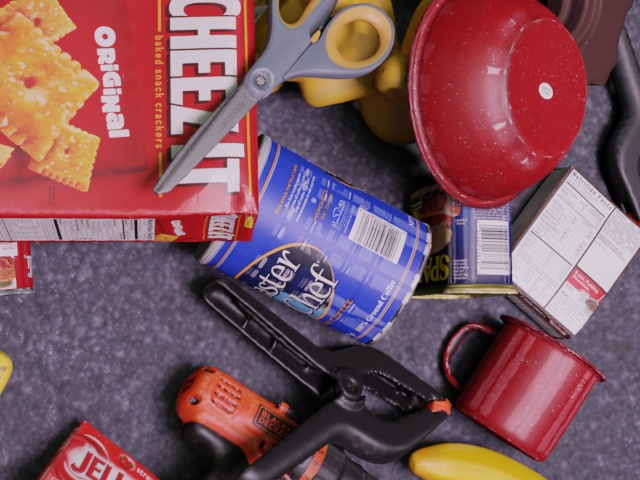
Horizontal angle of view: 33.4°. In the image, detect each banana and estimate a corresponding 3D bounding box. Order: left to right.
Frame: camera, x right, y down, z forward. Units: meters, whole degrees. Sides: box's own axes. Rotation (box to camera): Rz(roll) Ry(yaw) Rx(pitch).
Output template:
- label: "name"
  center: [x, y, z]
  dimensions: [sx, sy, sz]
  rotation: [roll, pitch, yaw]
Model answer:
- label: "banana"
  center: [0.156, 0.207, 0.829]
  dimensions: [0.198, 0.037, 0.069]
  rotation: [38, 35, -5]

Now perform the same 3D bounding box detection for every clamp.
- label: "clamp"
  center: [0.006, 0.106, 0.780]
  dimensions: [0.209, 0.036, 0.164]
  rotation: [8, 51, -37]
- label: "clamp"
  center: [0.287, -0.095, 0.887]
  dimensions: [0.120, 0.039, 0.171]
  rotation: [2, 90, -9]

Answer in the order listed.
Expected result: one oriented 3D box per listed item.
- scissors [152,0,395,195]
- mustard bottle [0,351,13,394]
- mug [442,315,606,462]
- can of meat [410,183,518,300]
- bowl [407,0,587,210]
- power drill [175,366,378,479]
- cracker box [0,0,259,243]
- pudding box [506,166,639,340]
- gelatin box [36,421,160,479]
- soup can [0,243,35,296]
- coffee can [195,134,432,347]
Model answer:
- label: "scissors"
  center: [-0.019, -0.093, 0.657]
  dimensions: [0.096, 0.016, 0.201]
  rotation: [29, 71, -15]
- label: "mustard bottle"
  center: [-0.293, 0.145, 0.716]
  dimensions: [0.096, 0.058, 0.191]
  rotation: [29, 81, -14]
- label: "mug"
  center: [0.148, 0.110, 0.822]
  dimensions: [0.117, 0.093, 0.081]
  rotation: [32, 84, 20]
- label: "can of meat"
  center: [0.105, 0.001, 0.803]
  dimensions: [0.057, 0.102, 0.084]
  rotation: [2, 84, -18]
- label: "bowl"
  center: [0.132, -0.101, 0.721]
  dimensions: [0.161, 0.055, 0.162]
  rotation: [-2, 94, -42]
- label: "power drill"
  center: [-0.047, 0.205, 0.745]
  dimensions: [0.184, 0.057, 0.187]
  rotation: [35, 50, -14]
- label: "cracker box"
  center: [-0.147, -0.084, 0.673]
  dimensions: [0.213, 0.072, 0.164]
  rotation: [0, 76, -8]
- label: "pudding box"
  center: [0.196, 0.010, 0.859]
  dimensions: [0.090, 0.039, 0.113]
  rotation: [40, 77, -9]
- label: "gelatin box"
  center: [-0.154, 0.181, 0.745]
  dimensions: [0.089, 0.030, 0.073]
  rotation: [42, 38, -10]
- label: "soup can"
  center: [-0.234, -0.011, 0.734]
  dimensions: [0.068, 0.069, 0.102]
  rotation: [-4, 88, -15]
- label: "coffee can"
  center: [-0.005, 0.001, 0.773]
  dimensions: [0.140, 0.103, 0.103]
  rotation: [28, 81, -12]
